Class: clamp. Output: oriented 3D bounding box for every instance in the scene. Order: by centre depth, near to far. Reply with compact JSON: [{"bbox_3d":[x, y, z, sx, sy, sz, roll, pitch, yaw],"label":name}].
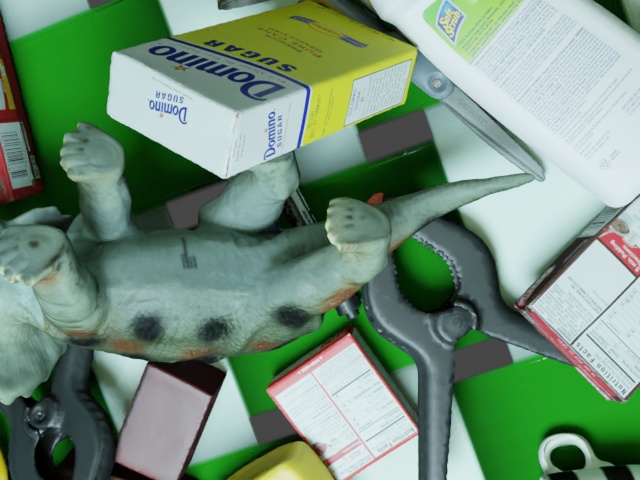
[{"bbox_3d":[0.101,0.054,0.722,0.164,0.036,0.210,-26,89,-4],"label":"clamp"},{"bbox_3d":[-0.197,0.123,0.747,0.120,0.039,0.171,-22,63,19],"label":"clamp"}]

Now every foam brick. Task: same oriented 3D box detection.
[{"bbox_3d":[-0.106,0.124,0.756,0.051,0.053,0.078,24,102,3],"label":"foam brick"}]

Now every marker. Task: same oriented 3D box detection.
[{"bbox_3d":[-0.005,0.001,0.740,0.020,0.020,0.121,-28,94,11],"label":"marker"}]

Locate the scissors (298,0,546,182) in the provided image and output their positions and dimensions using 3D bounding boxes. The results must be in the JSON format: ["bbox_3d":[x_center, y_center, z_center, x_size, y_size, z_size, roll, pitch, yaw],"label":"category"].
[{"bbox_3d":[0.081,-0.125,0.711,0.202,0.016,0.096,27,102,2],"label":"scissors"}]

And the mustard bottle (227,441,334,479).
[{"bbox_3d":[0.008,0.238,0.753,0.096,0.058,0.191,-35,95,31],"label":"mustard bottle"}]

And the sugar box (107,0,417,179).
[{"bbox_3d":[-0.029,-0.095,0.628,0.093,0.175,0.048,29,122,26],"label":"sugar box"}]

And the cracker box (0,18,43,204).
[{"bbox_3d":[-0.317,-0.085,0.742,0.214,0.072,0.164,-13,96,10],"label":"cracker box"}]

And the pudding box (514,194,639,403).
[{"bbox_3d":[0.198,0.036,0.695,0.113,0.039,0.090,-45,92,-4],"label":"pudding box"}]

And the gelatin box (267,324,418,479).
[{"bbox_3d":[0.018,0.116,0.750,0.073,0.030,0.089,-35,94,10],"label":"gelatin box"}]

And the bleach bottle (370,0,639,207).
[{"bbox_3d":[0.122,-0.135,0.670,0.251,0.068,0.102,40,99,-3],"label":"bleach bottle"}]

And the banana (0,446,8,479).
[{"bbox_3d":[-0.279,0.229,0.792,0.198,0.069,0.037,-51,49,7],"label":"banana"}]

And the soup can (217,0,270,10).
[{"bbox_3d":[-0.048,-0.208,0.688,0.068,0.068,0.102,-15,96,9],"label":"soup can"}]
